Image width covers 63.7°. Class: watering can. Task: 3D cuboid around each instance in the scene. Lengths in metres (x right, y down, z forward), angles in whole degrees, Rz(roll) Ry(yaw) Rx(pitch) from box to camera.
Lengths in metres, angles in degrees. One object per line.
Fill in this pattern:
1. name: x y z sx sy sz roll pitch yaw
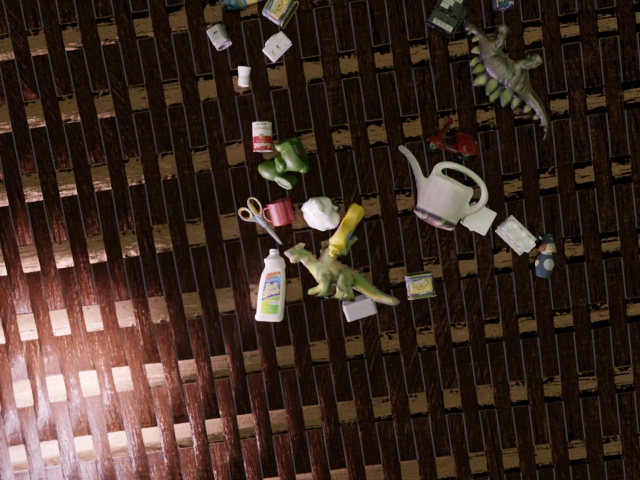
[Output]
1. watering can: 0.391 -0.171 1.760 0.349 0.104 0.223 27 96 12

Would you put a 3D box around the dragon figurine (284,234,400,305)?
1. dragon figurine: 0.077 0.089 1.775 0.410 0.121 0.245 5 80 8

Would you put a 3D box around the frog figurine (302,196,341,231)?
1. frog figurine: 0.005 -0.088 1.745 0.137 0.160 0.122 35 98 -2
